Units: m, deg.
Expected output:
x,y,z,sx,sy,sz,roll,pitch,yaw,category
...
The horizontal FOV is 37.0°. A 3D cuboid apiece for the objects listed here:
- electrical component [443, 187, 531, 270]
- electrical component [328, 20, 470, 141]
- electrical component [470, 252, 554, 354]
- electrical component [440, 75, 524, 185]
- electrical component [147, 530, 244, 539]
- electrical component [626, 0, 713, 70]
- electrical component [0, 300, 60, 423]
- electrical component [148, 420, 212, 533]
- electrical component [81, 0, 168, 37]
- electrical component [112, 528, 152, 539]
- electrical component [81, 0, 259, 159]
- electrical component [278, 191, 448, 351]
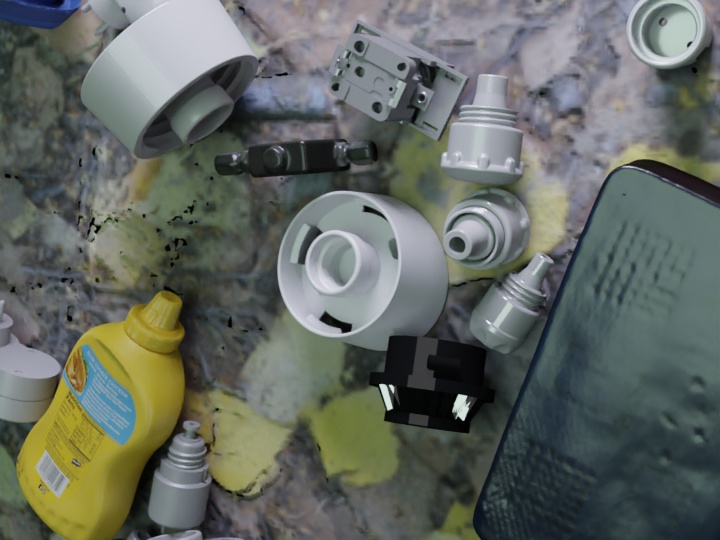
x,y,z,sx,sy,sz,roll,pitch,yaw,category
0.068,-0.020,0.622,0.048,0.062,0.048,7,106,26,electrical component
0.017,-0.113,0.635,0.081,0.064,0.042,31,111,19,electrical component
0.092,0.017,0.633,0.035,0.035,0.061,38,108,17,electrical component
0.074,-0.081,0.623,0.048,0.048,0.062,9,94,25,electrical component
-0.123,0.210,0.727,0.108,0.108,0.060,-12,86,27,electrical component
0.166,-0.126,0.570,0.040,0.046,0.040,4,99,26,electrical component
-0.285,0.052,0.813,0.138,0.052,0.073,25,107,21,electrical component
-0.124,0.144,0.753,0.040,0.040,0.078,17,104,23,electrical component
-0.156,-0.188,0.722,0.079,0.043,0.077,-32,83,26,electrical component
-0.175,0.217,0.787,0.048,0.048,0.062,42,106,15,electrical component
-0.113,-0.115,0.678,0.108,0.108,0.060,-42,84,25,electrical component
0.000,0.000,0.673,0.099,0.064,0.099,-4,82,32,electrical component
